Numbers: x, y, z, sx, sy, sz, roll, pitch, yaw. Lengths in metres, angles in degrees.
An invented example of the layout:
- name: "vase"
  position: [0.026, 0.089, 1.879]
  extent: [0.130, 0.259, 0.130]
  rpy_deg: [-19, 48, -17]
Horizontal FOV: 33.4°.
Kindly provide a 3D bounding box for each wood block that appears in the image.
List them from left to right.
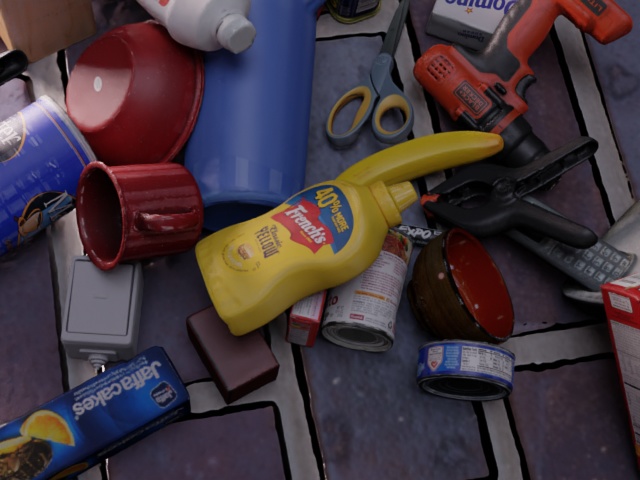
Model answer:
- name: "wood block"
  position: [-0.276, -0.265, 0.991]
  extent: [0.090, 0.206, 0.091]
  rpy_deg: [-29, 73, -16]

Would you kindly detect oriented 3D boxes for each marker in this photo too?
- name: "marker"
  position: [0.087, -0.005, 1.020]
  extent: [0.121, 0.020, 0.020]
  rpy_deg: [11, 67, -1]

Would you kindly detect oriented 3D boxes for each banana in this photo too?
- name: "banana"
  position: [0.077, -0.063, 1.021]
  extent: [0.197, 0.037, 0.070]
  rpy_deg: [-26, 43, -10]

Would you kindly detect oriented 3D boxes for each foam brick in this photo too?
- name: "foam brick"
  position: [-0.078, 0.097, 0.945]
  extent: [0.051, 0.053, 0.078]
  rpy_deg: [-28, 74, -15]

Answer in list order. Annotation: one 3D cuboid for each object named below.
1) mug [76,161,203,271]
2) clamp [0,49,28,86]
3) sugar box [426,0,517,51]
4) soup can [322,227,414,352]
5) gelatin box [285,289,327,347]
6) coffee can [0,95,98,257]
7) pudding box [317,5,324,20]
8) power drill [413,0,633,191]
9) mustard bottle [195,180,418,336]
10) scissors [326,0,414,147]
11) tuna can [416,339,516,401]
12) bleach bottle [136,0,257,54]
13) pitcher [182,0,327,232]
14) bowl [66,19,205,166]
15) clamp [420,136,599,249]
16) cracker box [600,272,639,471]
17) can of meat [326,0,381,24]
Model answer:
- name: "mug"
  position: [-0.147, -0.023, 0.914]
  extent: [0.081, 0.117, 0.093]
  rpy_deg: [-8, 100, -37]
- name: "clamp"
  position: [-0.370, -0.115, 0.986]
  extent: [0.210, 0.036, 0.164]
  rpy_deg: [-14, 30, 13]
- name: "sugar box"
  position: [0.182, -0.285, 1.130]
  extent: [0.093, 0.048, 0.176]
  rpy_deg: [19, 66, 2]
- name: "soup can"
  position: [0.043, 0.043, 0.970]
  extent: [0.068, 0.068, 0.102]
  rpy_deg: [13, 68, 0]
- name: "gelatin box"
  position: [-0.008, 0.043, 0.962]
  extent: [0.030, 0.073, 0.089]
  rpy_deg: [12, 67, 0]
- name: "coffee can"
  position: [-0.278, -0.051, 0.959]
  extent: [0.140, 0.103, 0.103]
  rpy_deg: [-36, 75, -18]
- name: "pudding box"
  position: [-0.028, -0.289, 1.086]
  extent: [0.039, 0.090, 0.113]
  rpy_deg: [-17, 69, -24]
- name: "power drill"
  position: [0.214, -0.166, 1.047]
  extent: [0.184, 0.057, 0.187]
  rpy_deg: [45, 93, 3]
- name: "mustard bottle"
  position: [-0.006, 0.001, 0.903]
  extent: [0.191, 0.058, 0.096]
  rpy_deg: [-26, 47, 1]
- name: "scissors"
  position: [0.078, -0.167, 1.076]
  extent: [0.096, 0.016, 0.201]
  rpy_deg: [22, 65, 28]
- name: "tuna can"
  position: [0.128, 0.116, 0.938]
  extent: [0.086, 0.086, 0.033]
  rpy_deg: [8, 69, -2]
- name: "bleach bottle"
  position: [-0.130, -0.253, 0.967]
  extent: [0.102, 0.068, 0.251]
  rpy_deg: [-48, 56, 8]
- name: "pitcher"
  position: [-0.077, -0.131, 1.008]
  extent: [0.144, 0.149, 0.243]
  rpy_deg: [8, 70, -19]
- name: "bowl"
  position: [-0.182, -0.135, 0.978]
  extent: [0.162, 0.055, 0.162]
  rpy_deg: [-11, 71, 36]
- name: "clamp"
  position: [0.183, -0.047, 1.002]
  extent: [0.172, 0.039, 0.120]
  rpy_deg: [4, 53, 25]
- name: "cracker box"
  position: [0.348, 0.118, 0.916]
  extent: [0.164, 0.072, 0.214]
  rpy_deg: [-17, 101, -12]
- name: "can of meat"
  position: [0.028, -0.289, 1.096]
  extent: [0.057, 0.084, 0.102]
  rpy_deg: [-21, 72, -14]
